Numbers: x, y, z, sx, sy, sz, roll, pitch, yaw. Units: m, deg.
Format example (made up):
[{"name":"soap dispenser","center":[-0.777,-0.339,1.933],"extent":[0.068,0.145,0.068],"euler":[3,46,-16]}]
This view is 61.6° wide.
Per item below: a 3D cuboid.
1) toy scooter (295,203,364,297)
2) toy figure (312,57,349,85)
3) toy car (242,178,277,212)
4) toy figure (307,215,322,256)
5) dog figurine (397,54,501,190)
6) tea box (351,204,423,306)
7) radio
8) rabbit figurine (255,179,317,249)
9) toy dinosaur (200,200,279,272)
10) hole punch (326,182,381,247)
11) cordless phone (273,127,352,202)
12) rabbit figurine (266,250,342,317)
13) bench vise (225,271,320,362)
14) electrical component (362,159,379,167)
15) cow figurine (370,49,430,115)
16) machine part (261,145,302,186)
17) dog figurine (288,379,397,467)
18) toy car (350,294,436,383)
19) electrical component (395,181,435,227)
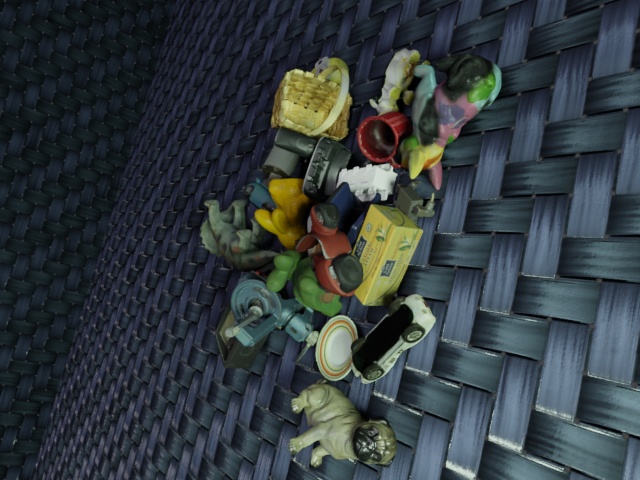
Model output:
[{"name":"toy scooter","center":[0.006,0.027,1.024],"extent":[0.135,0.075,0.184],"euler":[-28,78,49]},{"name":"toy figure","center":[0.001,-0.405,1.395],"extent":[0.180,0.089,0.082],"euler":[-35,78,53]},{"name":"toy car","center":[-0.122,-0.112,1.406],"extent":[0.103,0.109,0.162],"euler":[-50,44,-5]},{"name":"toy figure","center":[-0.002,-0.003,1.228],"extent":[0.064,0.058,0.154],"euler":[92,-179,-71]},{"name":"dog figurine","center":[0.226,-0.206,0.975],"extent":[0.192,0.108,0.219],"euler":[4,82,51]},{"name":"tea box","center":[0.115,0.030,1.013],"extent":[0.098,0.068,0.169],"euler":[48,126,52]},{"name":"radio","center":[-0.182,0.205,1.324],"extent":[0.229,0.073,0.131],"euler":[-62,35,32]},{"name":"rabbit figurine","center":[-0.066,-0.058,1.280],"extent":[0.122,0.162,0.173],"euler":[0,91,41]},{"name":"toy dinosaur","center":[-0.219,0.011,1.451],"extent":[0.405,0.131,0.192],"euler":[47,143,46]},{"name":"hole punch","center":[0.068,-0.040,1.087],"extent":[0.092,0.115,0.142],"euler":[17,56,28]},{"name":"cordless phone","center":[-0.029,-0.174,1.229],"extent":[0.089,0.184,0.146],"euler":[-168,98,-88]},{"name":"rabbit figurine","center":[-0.041,0.079,1.139],"extent":[0.170,0.159,0.121],"euler":[31,109,42]},{"name":"bench vise","center":[-0.112,0.168,1.128],"extent":[0.129,0.240,0.223],"euler":[-43,84,24]},{"name":"electrical component","center":[0.122,-0.200,1.180],"extent":[0.094,0.021,0.063],"euler":[-46,41,32]},{"name":"cow figurine","center":[0.157,-0.324,1.151],"extent":[0.167,0.068,0.098],"euler":[-61,36,13]},{"name":"machine part","center":[-0.082,-0.231,1.384],"extent":[0.079,0.079,0.243],"euler":[-12,46,51]},{"name":"dog figurine","center":[0.055,0.323,0.976],"extent":[0.191,0.121,0.172],"euler":[-18,55,28]},{"name":"toy car","center":[0.125,0.179,0.968],"extent":[0.201,0.056,0.074],"euler":[-52,45,27]},{"name":"electrical component","center":[0.179,-0.068,1.025],"extent":[0.102,0.045,0.078],"euler":[-124,33,-52]}]
